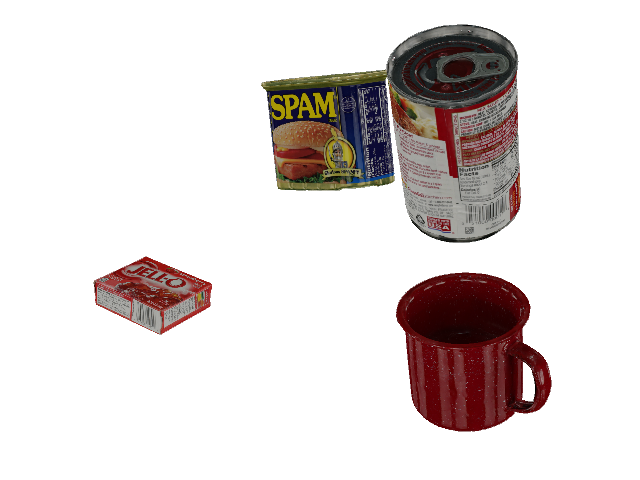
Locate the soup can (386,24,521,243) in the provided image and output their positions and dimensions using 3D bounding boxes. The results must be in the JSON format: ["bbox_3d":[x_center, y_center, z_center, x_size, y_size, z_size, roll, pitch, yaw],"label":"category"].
[{"bbox_3d":[0.076,-0.056,0.585,0.068,0.068,0.102,0,-44,13],"label":"soup can"}]

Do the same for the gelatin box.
[{"bbox_3d":[-0.162,0.051,1.029,0.089,0.030,0.073,21,30,29],"label":"gelatin box"}]

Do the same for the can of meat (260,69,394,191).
[{"bbox_3d":[0.007,-0.083,0.810,0.102,0.084,0.057,4,14,44],"label":"can of meat"}]

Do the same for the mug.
[{"bbox_3d":[0.112,0.085,0.757,0.117,0.081,0.093,20,40,38],"label":"mug"}]
